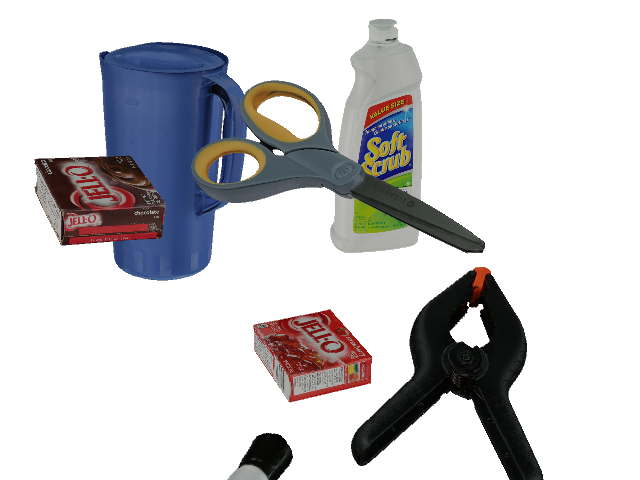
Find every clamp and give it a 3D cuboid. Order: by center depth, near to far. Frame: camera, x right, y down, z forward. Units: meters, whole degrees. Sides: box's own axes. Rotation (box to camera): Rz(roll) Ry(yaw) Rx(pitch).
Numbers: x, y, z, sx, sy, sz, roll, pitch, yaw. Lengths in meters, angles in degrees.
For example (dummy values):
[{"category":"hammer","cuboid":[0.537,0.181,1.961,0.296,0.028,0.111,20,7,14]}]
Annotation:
[{"category":"clamp","cuboid":[0.084,0.091,0.711,0.120,0.171,0.039,9,-41,-3]}]

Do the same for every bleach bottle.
[{"category":"bleach bottle","cuboid":[0.060,-0.114,1.164,0.102,0.251,0.068,-5,25,-8]}]

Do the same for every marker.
[{"category":"marker","cuboid":[-0.039,0.111,0.414,0.020,0.020,0.121,0,22,22]}]

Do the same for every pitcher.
[{"category":"pitcher","cuboid":[-0.160,-0.082,1.139,0.145,0.243,0.149,-1,23,-11]}]

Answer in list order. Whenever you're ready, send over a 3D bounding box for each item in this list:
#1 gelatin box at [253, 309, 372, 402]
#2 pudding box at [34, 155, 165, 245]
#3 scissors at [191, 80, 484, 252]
[{"category":"gelatin box","cuboid":[-0.008,0.093,0.888,0.073,0.030,0.089,-10,27,-20]},{"category":"pudding box","cuboid":[-0.196,-0.037,0.936,0.089,0.039,0.114,-4,26,-26]},{"category":"scissors","cuboid":[-0.005,-0.027,0.583,0.096,0.016,0.202,-35,46,-5]}]
